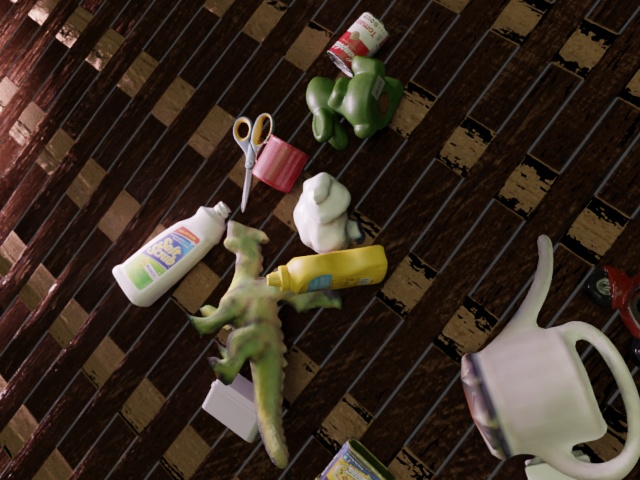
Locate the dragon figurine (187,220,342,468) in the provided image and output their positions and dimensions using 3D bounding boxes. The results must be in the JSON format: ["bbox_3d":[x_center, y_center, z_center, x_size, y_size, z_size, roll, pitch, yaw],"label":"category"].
[{"bbox_3d":[-0.075,0.134,0.876,0.244,0.120,0.416,-33,64,-8],"label":"dragon figurine"}]

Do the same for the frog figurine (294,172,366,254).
[{"bbox_3d":[0.003,-0.044,0.870,0.122,0.158,0.139,-11,77,17],"label":"frog figurine"}]

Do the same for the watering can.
[{"bbox_3d":[0.316,0.176,0.764,0.223,0.102,0.355,-20,61,13],"label":"watering can"}]
